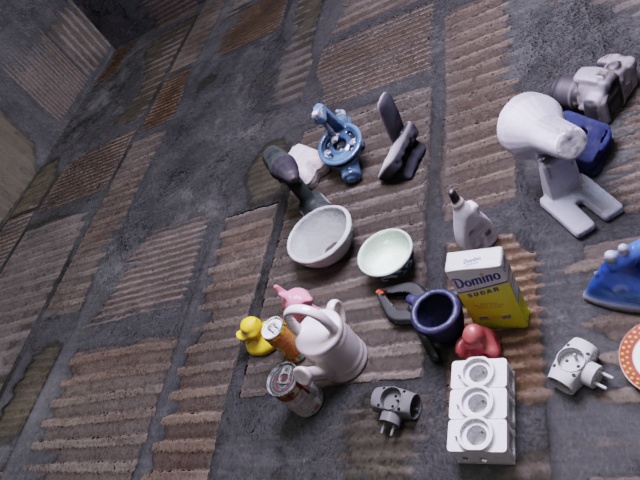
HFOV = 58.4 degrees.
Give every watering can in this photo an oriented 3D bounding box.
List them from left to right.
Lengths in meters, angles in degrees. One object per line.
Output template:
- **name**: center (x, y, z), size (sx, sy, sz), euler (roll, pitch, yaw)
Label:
- **watering can**: center (0.003, 0.185, 1.060), size (0.100, 0.195, 0.173), euler (-21, 43, 20)

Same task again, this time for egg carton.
- **egg carton**: center (-0.046, -0.201, 1.557), size (0.107, 0.070, 0.149), euler (-49, 41, -11)

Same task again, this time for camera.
- **camera**: center (0.558, -0.322, 1.186), size (0.143, 0.101, 0.136), euler (-49, 41, -12)

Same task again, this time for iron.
- **iron**: center (0.518, 0.031, 0.853), size (0.257, 0.142, 0.118), euler (-14, 46, 27)

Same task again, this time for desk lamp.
- **desk lamp**: center (0.428, -0.147, 1.032), size (0.118, 0.214, 0.202), euler (-34, 40, 6)

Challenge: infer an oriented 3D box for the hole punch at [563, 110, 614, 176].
- **hole punch**: center (0.504, -0.191, 1.111), size (0.100, 0.091, 0.109), euler (13, 62, 44)

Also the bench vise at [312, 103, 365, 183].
- **bench vise**: center (0.031, -0.272, 1.447), size (0.121, 0.220, 0.207), euler (-32, 40, 9)

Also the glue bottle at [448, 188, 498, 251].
- **glue bottle**: center (0.277, -0.038, 1.077), size (0.078, 0.174, 0.037), euler (-42, 40, -3)

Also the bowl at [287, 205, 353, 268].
- **bowl**: center (0.012, 0.005, 1.316), size (0.167, 0.075, 0.167), euler (-21, 43, 21)

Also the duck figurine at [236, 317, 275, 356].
- **duck figurine**: center (-0.132, 0.196, 1.237), size (0.104, 0.086, 0.077), euler (-29, 41, 12)

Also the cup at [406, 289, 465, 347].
- **cup**: center (0.209, 0.143, 1.020), size (0.092, 0.095, 0.117), euler (-50, 41, -13)

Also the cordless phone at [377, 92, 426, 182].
- **cordless phone**: center (0.163, -0.241, 1.344), size (0.093, 0.186, 0.148), euler (0, 53, 37)

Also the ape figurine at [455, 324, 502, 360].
- **ape figurine**: center (0.262, 0.171, 0.955), size (0.077, 0.092, 0.076), euler (23, 69, 47)

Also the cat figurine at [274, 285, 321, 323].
- **cat figurine**: center (-0.054, 0.131, 1.214), size (0.067, 0.118, 0.127), euler (-48, 40, -10)

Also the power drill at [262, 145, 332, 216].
- **power drill**: center (-0.058, -0.139, 1.399), size (0.075, 0.209, 0.229), euler (-40, 40, -1)
